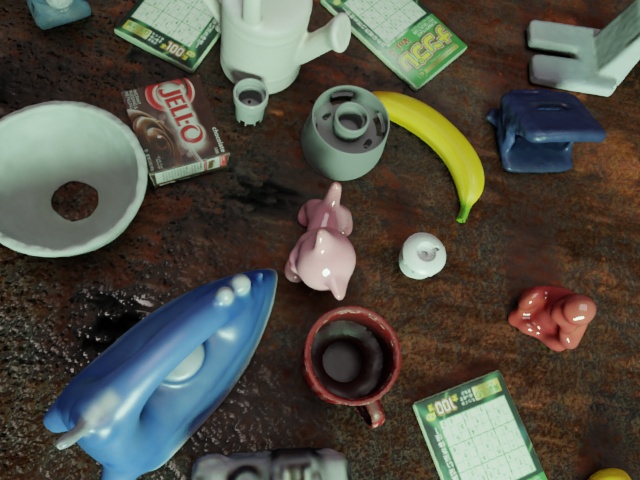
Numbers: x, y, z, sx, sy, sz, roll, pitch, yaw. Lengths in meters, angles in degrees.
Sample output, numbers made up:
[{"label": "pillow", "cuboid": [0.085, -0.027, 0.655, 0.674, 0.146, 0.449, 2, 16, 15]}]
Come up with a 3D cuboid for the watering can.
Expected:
[{"label": "watering can", "cuboid": [-0.051, -0.254, 0.627, 0.173, 0.194, 0.101, 5, 70, -8]}]

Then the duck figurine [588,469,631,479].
[{"label": "duck figurine", "cuboid": [0.310, 0.281, 0.563, 0.077, 0.086, 0.104, -2, 71, -10]}]

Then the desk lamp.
[{"label": "desk lamp", "cuboid": [0.398, -0.273, 0.703, 0.203, 0.213, 0.118, 5, 70, -8]}]

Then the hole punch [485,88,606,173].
[{"label": "hole punch", "cuboid": [0.274, -0.144, 0.702, 0.109, 0.091, 0.101, -3, 72, -11]}]

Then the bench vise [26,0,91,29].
[{"label": "bench vise", "cuboid": [-0.309, -0.353, 0.601, 0.207, 0.219, 0.122, 42, 70, 6]}]

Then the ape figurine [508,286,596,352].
[{"label": "ape figurine", "cuboid": [0.261, 0.080, 0.621, 0.076, 0.092, 0.078, -16, 74, -15]}]

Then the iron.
[{"label": "iron", "cuboid": [-0.125, 0.098, 0.519, 0.118, 0.141, 0.259, 42, 69, 6]}]

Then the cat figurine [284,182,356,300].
[{"label": "cat figurine", "cuboid": [0.005, 0.002, 0.588, 0.067, 0.117, 0.128, 13, 69, -5]}]

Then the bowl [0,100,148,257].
[{"label": "bowl", "cuboid": [-0.257, -0.052, 0.584, 0.167, 0.074, 0.167, 3, 71, -9]}]

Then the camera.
[{"label": "camera", "cuboid": [-0.041, 0.255, 0.501, 0.143, 0.100, 0.137, -1, 71, -10]}]
